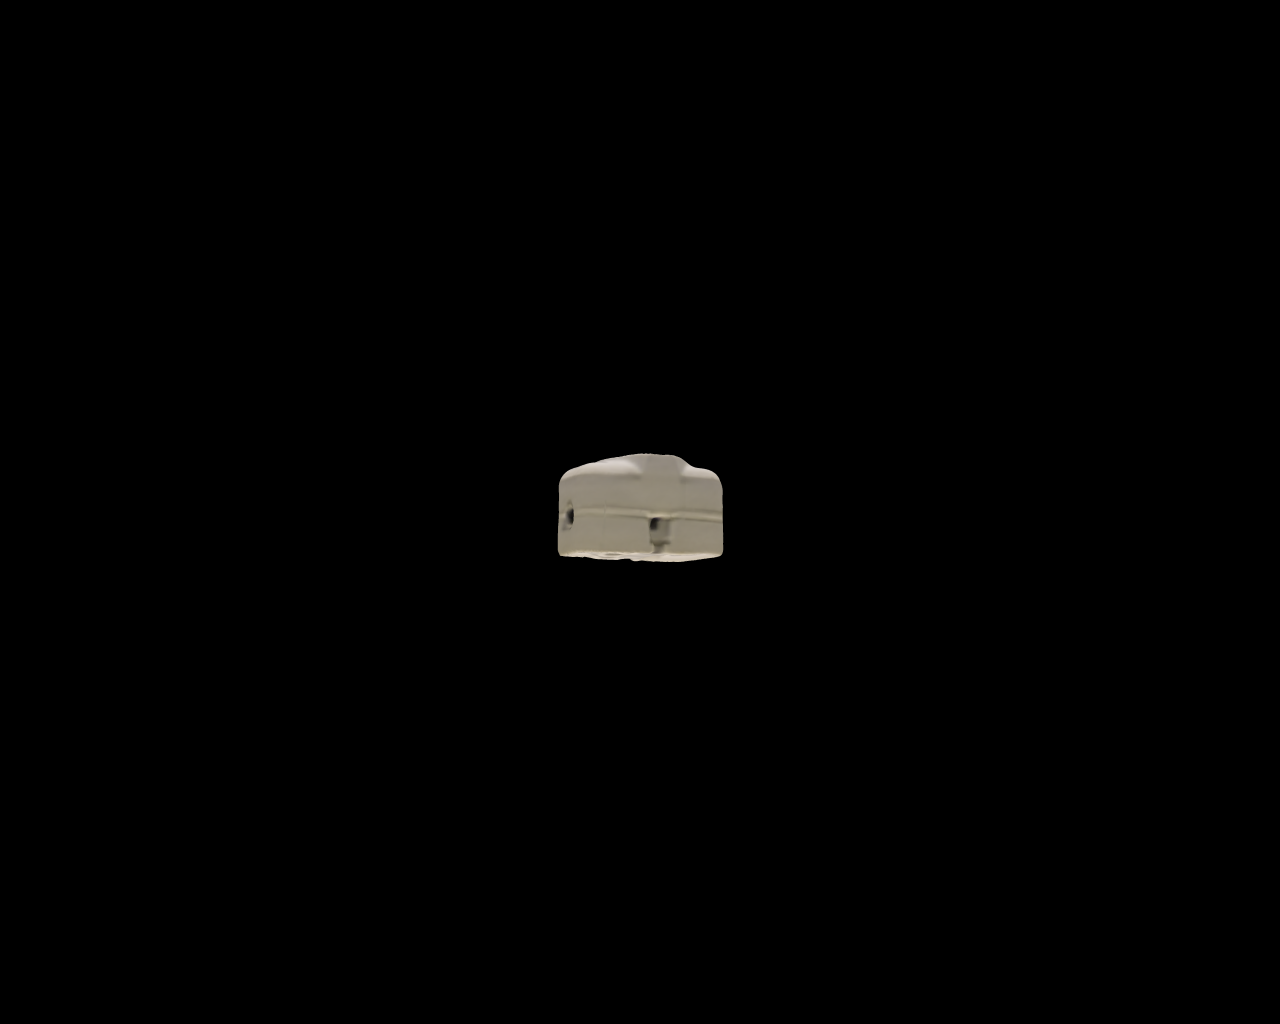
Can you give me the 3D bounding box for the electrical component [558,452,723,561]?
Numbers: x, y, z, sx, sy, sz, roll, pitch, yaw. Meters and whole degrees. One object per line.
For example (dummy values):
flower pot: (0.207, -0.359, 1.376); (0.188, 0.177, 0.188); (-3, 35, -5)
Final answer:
electrical component: (0.001, -0.003, 0.650); (0.095, 0.059, 0.053); (3, -7, -26)
